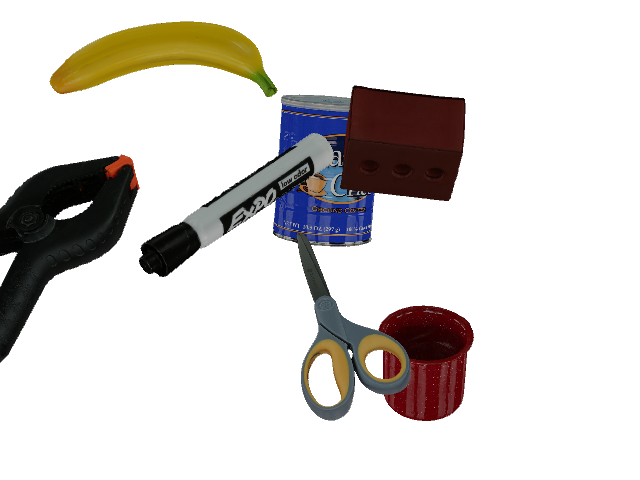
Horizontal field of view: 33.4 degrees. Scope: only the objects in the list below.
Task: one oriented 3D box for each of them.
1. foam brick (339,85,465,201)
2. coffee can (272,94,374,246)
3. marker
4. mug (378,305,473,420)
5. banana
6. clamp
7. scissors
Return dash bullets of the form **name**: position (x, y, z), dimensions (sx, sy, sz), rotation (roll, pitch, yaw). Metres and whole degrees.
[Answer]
- **foam brick**: position (0.055, -0.065, 0.721), dimensions (0.078, 0.051, 0.053), rotation (6, -39, -2)
- **coffee can**: position (0.007, -0.073, 1.083), dimensions (0.103, 0.140, 0.103), rotation (4, 12, -1)
- **marker**: position (-0.040, -0.018, 0.524), dimensions (0.120, 0.020, 0.020), rotation (-36, 22, -33)
- **mug**: position (0.111, 0.119, 1.068), dimensions (0.093, 0.081, 0.117), rotation (24, 40, 33)
- **banana**: position (-0.138, -0.162, 0.943), dimensions (0.197, 0.069, 0.037), rotation (-1, -33, -4)
- **clamp**: position (-0.195, -0.004, 0.687), dimensions (0.120, 0.039, 0.171), rotation (32, 55, 18)
- **scissors**: position (0.024, 0.061, 0.880), dimensions (0.096, 0.201, 0.016), rotation (-5, -45, 6)
